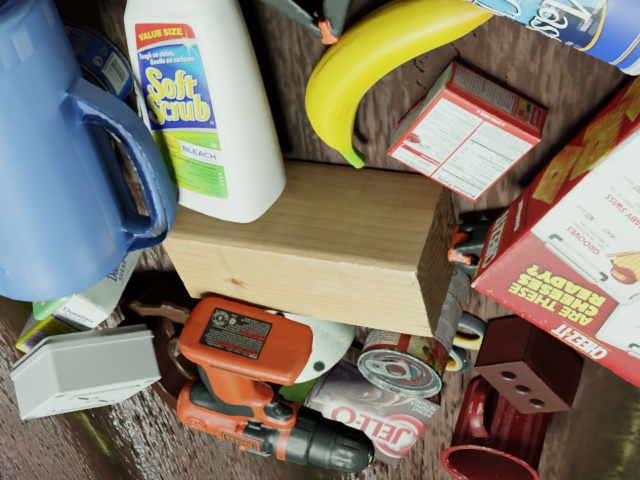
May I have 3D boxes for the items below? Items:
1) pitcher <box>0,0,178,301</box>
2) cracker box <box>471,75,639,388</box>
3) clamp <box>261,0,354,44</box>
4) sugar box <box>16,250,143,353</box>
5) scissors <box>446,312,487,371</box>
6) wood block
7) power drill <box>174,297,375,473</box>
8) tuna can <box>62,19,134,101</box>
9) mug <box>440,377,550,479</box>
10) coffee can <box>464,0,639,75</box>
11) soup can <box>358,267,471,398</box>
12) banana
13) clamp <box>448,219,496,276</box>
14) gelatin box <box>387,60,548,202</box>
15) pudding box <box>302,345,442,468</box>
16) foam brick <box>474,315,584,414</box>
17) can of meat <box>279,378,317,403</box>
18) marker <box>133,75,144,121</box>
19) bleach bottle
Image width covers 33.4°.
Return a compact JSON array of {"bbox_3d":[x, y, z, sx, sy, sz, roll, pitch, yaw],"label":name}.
[{"bbox_3d":[-0.204,-0.077,0.740,0.145,0.149,0.243,51,160,35],"label":"pitcher"},{"bbox_3d":[0.222,-0.008,0.663,0.164,0.072,0.214,31,137,-7],"label":"cracker box"},{"bbox_3d":[-0.017,-0.186,0.611,0.120,0.039,0.171,-1,146,41],"label":"clamp"},{"bbox_3d":[-0.231,0.052,1.031,0.048,0.093,0.177,34,146,-20],"label":"sugar box"},{"bbox_3d":[0.070,0.054,0.925,0.096,0.016,0.201,-19,130,43],"label":"scissors"},{"bbox_3d":[-0.006,0.001,0.827,0.206,0.090,0.091,8,146,21],"label":"wood block"},{"bbox_3d":[-0.042,0.131,0.900,0.184,0.057,0.188,14,146,11],"label":"power drill"},{"bbox_3d":[-0.186,-0.123,0.805,0.086,0.033,0.086,15,146,10],"label":"tuna can"},{"bbox_3d":[0.161,0.172,0.980,0.093,0.081,0.117,-1,141,32],"label":"mug"},{"bbox_3d":[0.112,-0.155,0.520,0.140,0.102,0.103,23,147,-1],"label":"coffee can"},{"bbox_3d":[0.077,0.066,0.858,0.068,0.102,0.068,15,147,10],"label":"soup can"},{"bbox_3d":[0.037,-0.112,0.692,0.069,0.037,0.198,13,152,-18],"label":"banana"},{"bbox_3d":[0.201,0.020,0.779,0.210,0.036,0.165,17,145,2],"label":"clamp"},{"bbox_3d":[0.097,-0.071,0.716,0.073,0.030,0.089,27,147,-10],"label":"gelatin box"},{"bbox_3d":[0.048,0.161,1.039,0.113,0.039,0.090,27,117,-5],"label":"pudding box"},{"bbox_3d":[0.177,0.106,0.904,0.053,0.051,0.078,-16,132,44],"label":"foam brick"},{"bbox_3d":[-0.017,0.178,1.119,0.102,0.057,0.084,22,145,0],"label":"can of meat"},{"bbox_3d":[-0.129,-0.123,0.786,0.020,0.020,0.121,17,147,8],"label":"marker"},{"bbox_3d":[-0.090,-0.124,0.722,0.103,0.068,0.251,21,145,27],"label":"bleach bottle"}]
